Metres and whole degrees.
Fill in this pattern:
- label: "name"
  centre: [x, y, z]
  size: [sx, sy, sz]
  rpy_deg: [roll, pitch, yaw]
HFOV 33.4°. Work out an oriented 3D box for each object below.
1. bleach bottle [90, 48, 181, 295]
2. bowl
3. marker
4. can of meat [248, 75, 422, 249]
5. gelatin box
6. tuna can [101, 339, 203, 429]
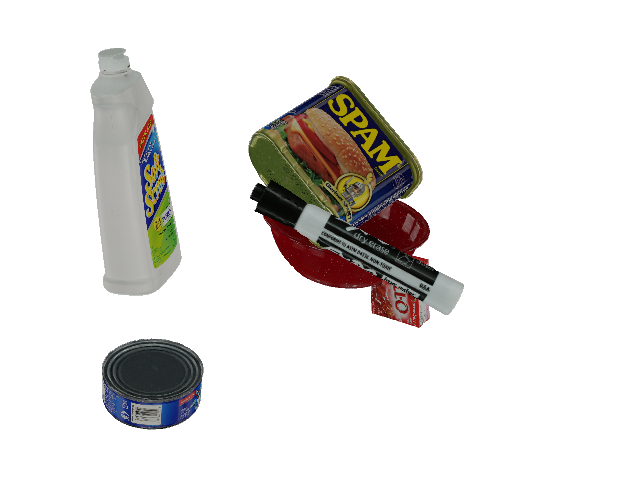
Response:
- label: "bleach bottle"
  centre: [-0.203, -0.074, 1.126]
  size: [0.068, 0.251, 0.102]
  rpy_deg: [3, 26, 17]
- label: "bowl"
  centre: [0.021, 0.001, 1.025]
  size: [0.162, 0.055, 0.162]
  rpy_deg: [6, 24, -3]
- label: "marker"
  centre: [0.018, 0.003, 0.559]
  size: [0.121, 0.020, 0.020]
  rpy_deg: [28, 0, 1]
- label: "can of meat"
  centre: [0.009, -0.056, 0.776]
  size: [0.083, 0.102, 0.058]
  rpy_deg: [-35, -8, -27]
- label: "gelatin box"
  centre: [0.099, 0.059, 1.351]
  size: [0.073, 0.089, 0.030]
  rpy_deg: [15, 33, 33]
- label: "tuna can"
  centre: [-0.144, 0.123, 0.914]
  size: [0.086, 0.034, 0.086]
  rpy_deg: [5, 30, -3]
